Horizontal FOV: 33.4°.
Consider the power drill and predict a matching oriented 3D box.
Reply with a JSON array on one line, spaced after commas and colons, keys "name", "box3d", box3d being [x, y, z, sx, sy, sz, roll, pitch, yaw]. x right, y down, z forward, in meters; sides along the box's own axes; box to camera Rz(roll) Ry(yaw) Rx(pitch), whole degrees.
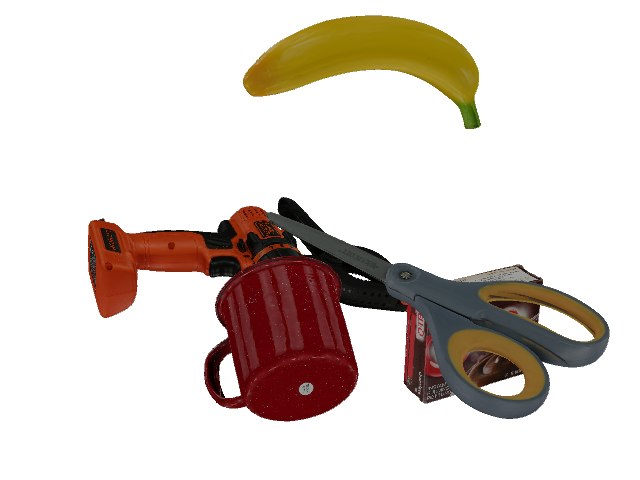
[{"name": "power drill", "box3d": [-0.105, 0.026, 0.944, 0.187, 0.057, 0.185, -2, 24, -20]}]

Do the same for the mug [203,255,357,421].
[{"name": "mug", "box3d": [-0.032, 0.077, 0.744, 0.117, 0.081, 0.093, -28, -41, 14]}]

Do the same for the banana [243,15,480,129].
[{"name": "banana", "box3d": [0.041, -0.123, 0.745, 0.197, 0.069, 0.037, 5, 0, -28]}]

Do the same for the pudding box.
[{"name": "pudding box", "box3d": [0.125, 0.075, 0.875, 0.113, 0.090, 0.039, -14, 31, -25]}]

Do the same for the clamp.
[{"name": "clamp", "box3d": [0.003, 0.029, 1.188, 0.210, 0.036, 0.164, 27, 36, 18]}]

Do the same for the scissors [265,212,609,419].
[{"name": "scissors", "box3d": [0.044, 0.036, 0.551, 0.202, 0.016, 0.096, 14, 42, 18]}]
